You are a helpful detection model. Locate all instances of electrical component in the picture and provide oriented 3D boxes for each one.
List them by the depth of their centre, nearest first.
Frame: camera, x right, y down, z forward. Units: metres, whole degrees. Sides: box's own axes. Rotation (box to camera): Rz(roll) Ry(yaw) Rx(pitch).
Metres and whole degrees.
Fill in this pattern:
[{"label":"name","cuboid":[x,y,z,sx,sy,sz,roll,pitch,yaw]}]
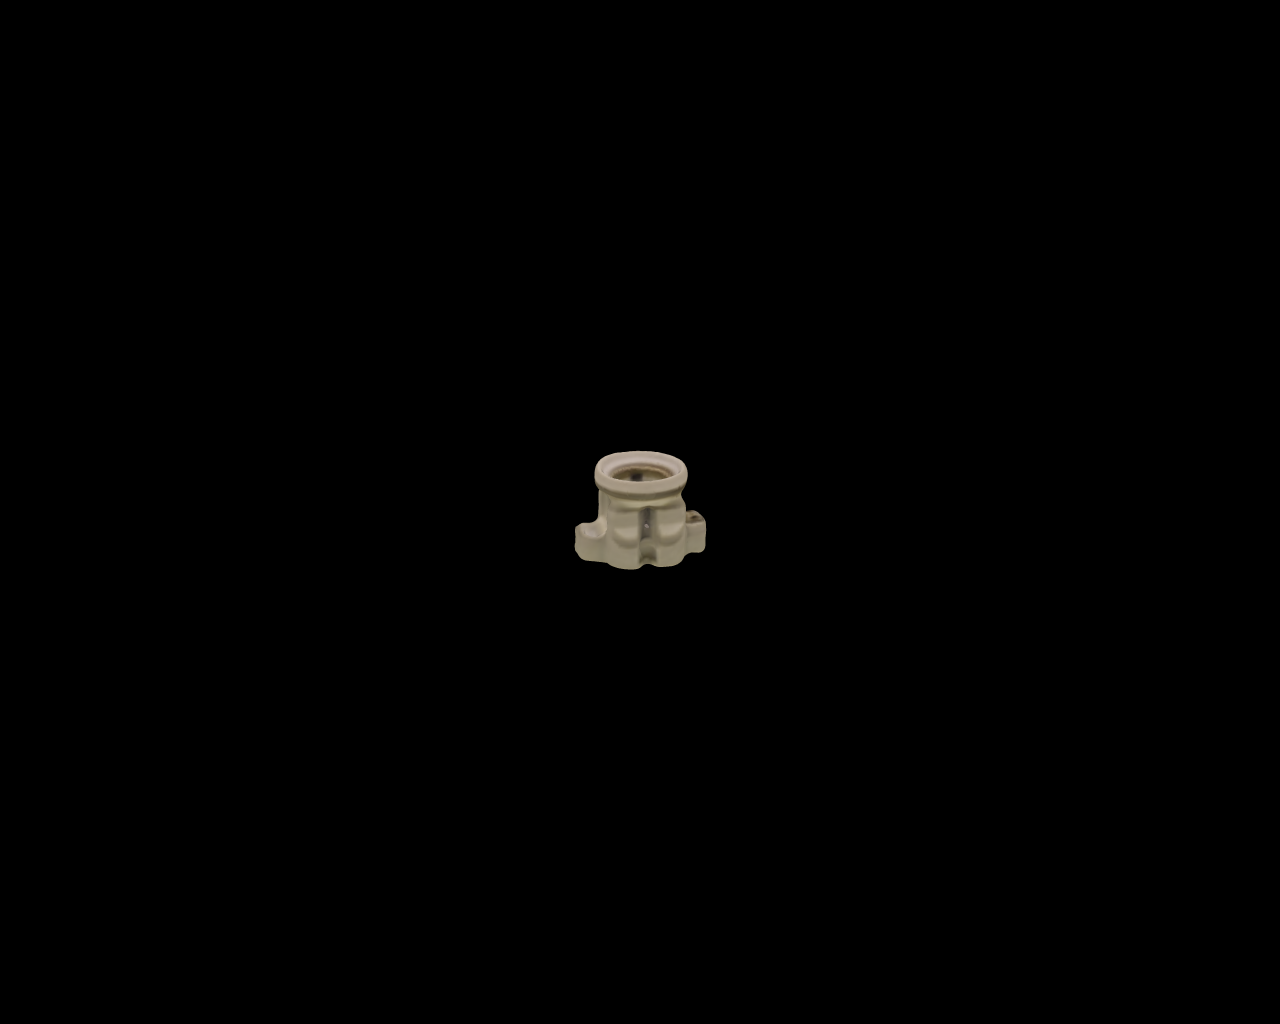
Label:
[{"label":"electrical component","cuboid":[0.001,-0.003,0.650,0.078,0.056,0.058,-4,24,-9]}]
